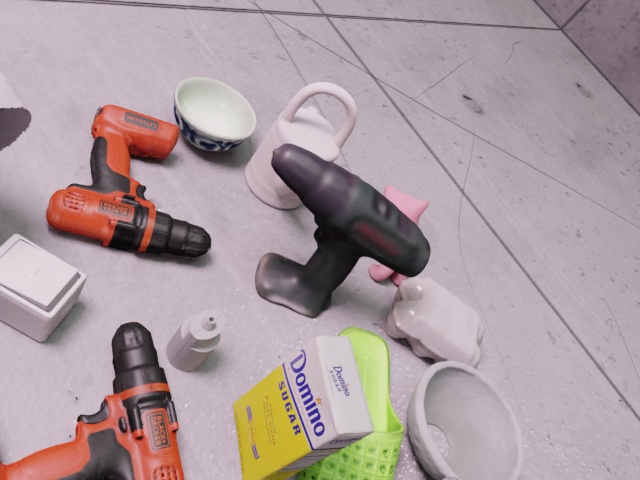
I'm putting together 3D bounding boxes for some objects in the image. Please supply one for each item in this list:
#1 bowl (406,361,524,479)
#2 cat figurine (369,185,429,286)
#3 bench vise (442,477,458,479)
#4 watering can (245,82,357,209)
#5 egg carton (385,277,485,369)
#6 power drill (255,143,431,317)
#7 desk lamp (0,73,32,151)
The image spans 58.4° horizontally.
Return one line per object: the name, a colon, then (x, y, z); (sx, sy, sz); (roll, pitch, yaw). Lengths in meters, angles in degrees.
bowl: (0.167, 0.242, 0.716); (0.168, 0.074, 0.167); (20, 46, -22)
cat figurine: (0.120, -0.014, 0.858); (0.067, 0.117, 0.127); (9, 51, -31)
bench vise: (0.193, 0.332, 0.552); (0.207, 0.219, 0.122); (44, 42, 3)
watering can: (-0.020, -0.131, 0.795); (0.101, 0.193, 0.172); (7, 53, -33)
egg carton: (0.166, 0.123, 0.817); (0.150, 0.069, 0.107); (35, 42, -8)
power drill: (0.006, 0.002, 0.693); (0.230, 0.208, 0.075); (24, 45, -19)
desk lamp: (-0.371, -0.119, 0.509); (0.203, 0.213, 0.118); (46, 42, 5)
